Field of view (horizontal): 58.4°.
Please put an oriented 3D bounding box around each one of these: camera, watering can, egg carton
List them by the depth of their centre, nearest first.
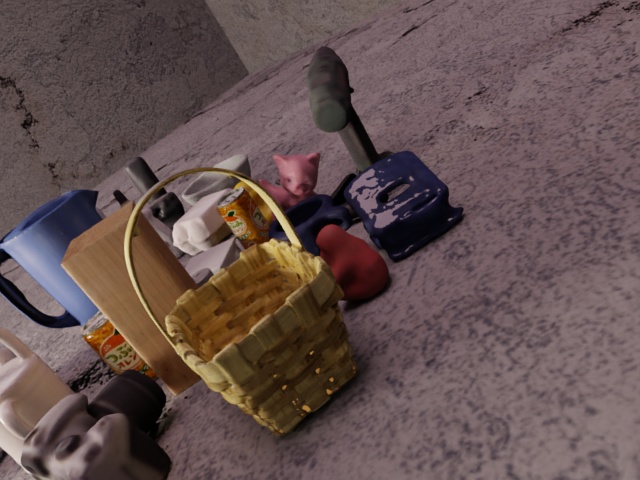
[{"bbox_3d":[-0.218,0.195,0.588,0.142,0.101,0.137,-13,29,39],"label":"camera"},{"bbox_3d":[-0.381,0.184,0.701,0.172,0.194,0.101,-8,33,45],"label":"watering can"},{"bbox_3d":[-0.209,-0.036,1.095,0.107,0.069,0.150,-12,30,41],"label":"egg carton"}]

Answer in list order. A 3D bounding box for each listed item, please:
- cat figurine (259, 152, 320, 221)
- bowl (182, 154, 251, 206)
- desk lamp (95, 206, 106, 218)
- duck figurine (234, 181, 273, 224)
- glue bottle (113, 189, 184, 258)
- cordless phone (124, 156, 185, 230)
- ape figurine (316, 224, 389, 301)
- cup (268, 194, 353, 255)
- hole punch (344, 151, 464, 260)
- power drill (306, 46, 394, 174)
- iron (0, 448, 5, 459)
[{"bbox_3d":[-0.045,-0.092,0.932,0.127,0.118,0.067,-13,29,38],"label":"cat figurine"},{"bbox_3d":[-0.212,-0.114,1.253,0.167,0.075,0.167,-27,23,13],"label":"bowl"},{"bbox_3d":[-0.393,0.025,1.019,0.118,0.214,0.202,-42,24,-23],"label":"desk lamp"},{"bbox_3d":[-0.115,-0.071,1.022,0.077,0.086,0.105,-10,31,42],"label":"duck figurine"},{"bbox_3d":[-0.340,-0.026,1.108,0.078,0.173,0.037,-29,23,9],"label":"glue bottle"},{"bbox_3d":[-0.399,-0.081,1.284,0.148,0.185,0.093,-43,25,-23],"label":"cordless phone"},{"bbox_3d":[0.029,0.021,0.637,0.076,0.092,0.078,-2,37,51],"label":"ape figurine"},{"bbox_3d":[0.006,0.003,0.700,0.117,0.095,0.092,-11,31,42],"label":"cup"},{"bbox_3d":[0.097,-0.046,0.686,0.108,0.091,0.101,-33,22,-2],"label":"hole punch"},{"bbox_3d":[0.043,-0.190,0.901,0.075,0.209,0.229,-26,23,15],"label":"power drill"},{"bbox_3d":[-0.519,0.254,0.808,0.118,0.142,0.258,-29,23,8],"label":"iron"}]
